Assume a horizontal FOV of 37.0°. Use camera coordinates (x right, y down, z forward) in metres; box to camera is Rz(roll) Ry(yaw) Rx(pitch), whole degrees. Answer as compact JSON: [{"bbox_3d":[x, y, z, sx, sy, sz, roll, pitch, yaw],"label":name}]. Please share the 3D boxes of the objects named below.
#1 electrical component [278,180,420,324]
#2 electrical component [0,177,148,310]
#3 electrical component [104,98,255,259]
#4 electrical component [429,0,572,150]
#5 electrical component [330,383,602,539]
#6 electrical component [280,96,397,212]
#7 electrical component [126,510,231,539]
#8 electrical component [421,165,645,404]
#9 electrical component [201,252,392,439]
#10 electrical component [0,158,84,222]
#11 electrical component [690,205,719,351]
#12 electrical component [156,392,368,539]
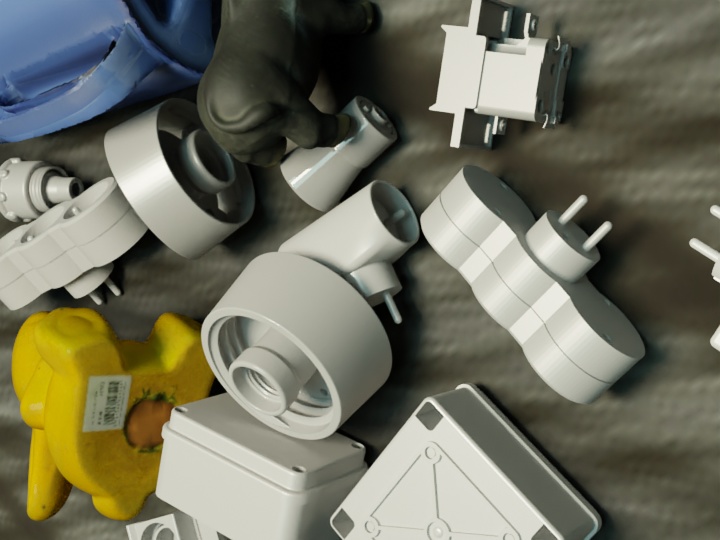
[{"bbox_3d":[0.000,0.000,0.634,0.077,0.043,0.079,-32,75,31],"label":"electrical component"},{"bbox_3d":[-0.201,-0.005,0.766,0.138,0.052,0.073,-24,118,27],"label":"electrical component"},{"bbox_3d":[-0.115,-0.057,0.679,0.064,0.099,0.099,-28,77,25],"label":"electrical component"},{"bbox_3d":[0.077,-0.103,0.577,0.064,0.042,0.081,14,101,31],"label":"electrical component"},{"bbox_3d":[0.056,0.139,0.596,0.108,0.056,0.108,46,116,23],"label":"electrical component"},{"bbox_3d":[-0.010,-0.071,0.639,0.065,0.044,0.044,-41,70,23],"label":"electrical component"},{"bbox_3d":[-0.100,0.215,0.701,0.079,0.063,0.121,-22,80,33],"label":"electrical component"},{"bbox_3d":[0.099,-0.006,0.561,0.073,0.052,0.138,-49,67,26],"label":"electrical component"},{"bbox_3d":[-0.043,0.050,0.626,0.108,0.060,0.108,23,139,23],"label":"electrical component"},{"bbox_3d":[-0.233,-0.059,0.789,0.062,0.048,0.048,2,94,25],"label":"electrical component"},{"bbox_3d":[0.191,-0.002,0.502,0.076,0.047,0.083,38,112,27],"label":"electrical component"},{"bbox_3d":[-0.061,0.123,0.662,0.113,0.078,0.057,20,106,32],"label":"electrical component"}]
